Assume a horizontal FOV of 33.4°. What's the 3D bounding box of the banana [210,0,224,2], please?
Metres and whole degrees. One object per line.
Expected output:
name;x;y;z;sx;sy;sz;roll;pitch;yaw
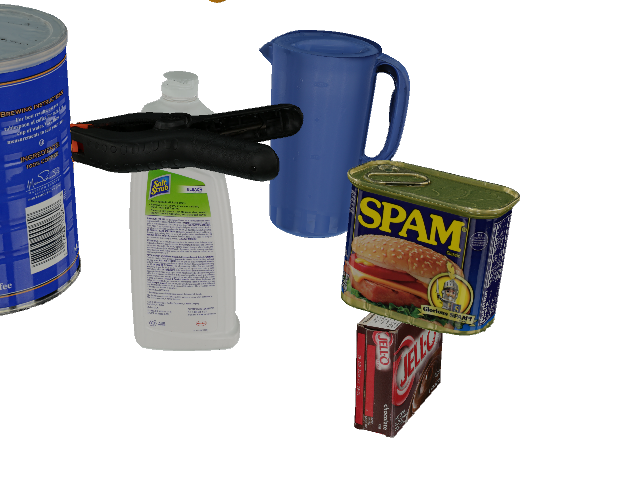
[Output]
banana;-0.047;-0.264;1.029;0.197;0.070;0.037;-17;-29;-45

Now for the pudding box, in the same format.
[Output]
pudding box;0.064;0.092;0.855;0.039;0.090;0.113;9;20;22

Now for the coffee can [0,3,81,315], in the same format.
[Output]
coffee can;-0.184;-0.045;0.571;0.103;0.140;0.103;2;28;-1

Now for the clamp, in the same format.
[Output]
clamp;-0.095;-0.075;0.770;0.172;0.039;0.120;6;19;15

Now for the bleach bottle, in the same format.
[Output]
bleach bottle;-0.119;-0.025;0.954;0.102;0.251;0.068;0;23;-9

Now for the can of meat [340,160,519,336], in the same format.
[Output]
can of meat;0.063;0.004;0.654;0.102;0.084;0.057;16;23;26

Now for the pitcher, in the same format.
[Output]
pitcher;0.008;-0.129;1.312;0.144;0.243;0.149;-9;27;-29
